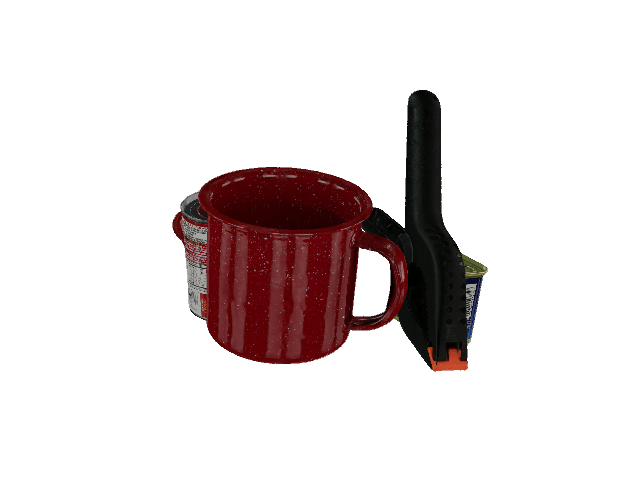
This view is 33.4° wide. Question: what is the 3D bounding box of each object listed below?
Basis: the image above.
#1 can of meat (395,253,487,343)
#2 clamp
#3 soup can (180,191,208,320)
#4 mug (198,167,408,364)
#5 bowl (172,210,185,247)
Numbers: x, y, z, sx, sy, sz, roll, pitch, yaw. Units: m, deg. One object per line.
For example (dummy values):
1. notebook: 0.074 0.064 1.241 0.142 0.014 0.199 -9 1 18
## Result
1. can of meat: 0.124 0.056 1.138 0.057 0.084 0.102 -4 21 -33
2. clamp: 0.078 0.000 0.822 0.036 0.210 0.165 -1 -41 -17
3. soup can: -0.088 0.014 0.949 0.068 0.102 0.068 0 27 0
4. mug: -0.009 0.016 0.579 0.117 0.081 0.093 11 25 14
5. bowl: -0.102 0.001 1.320 0.162 0.055 0.162 1 27 -1
